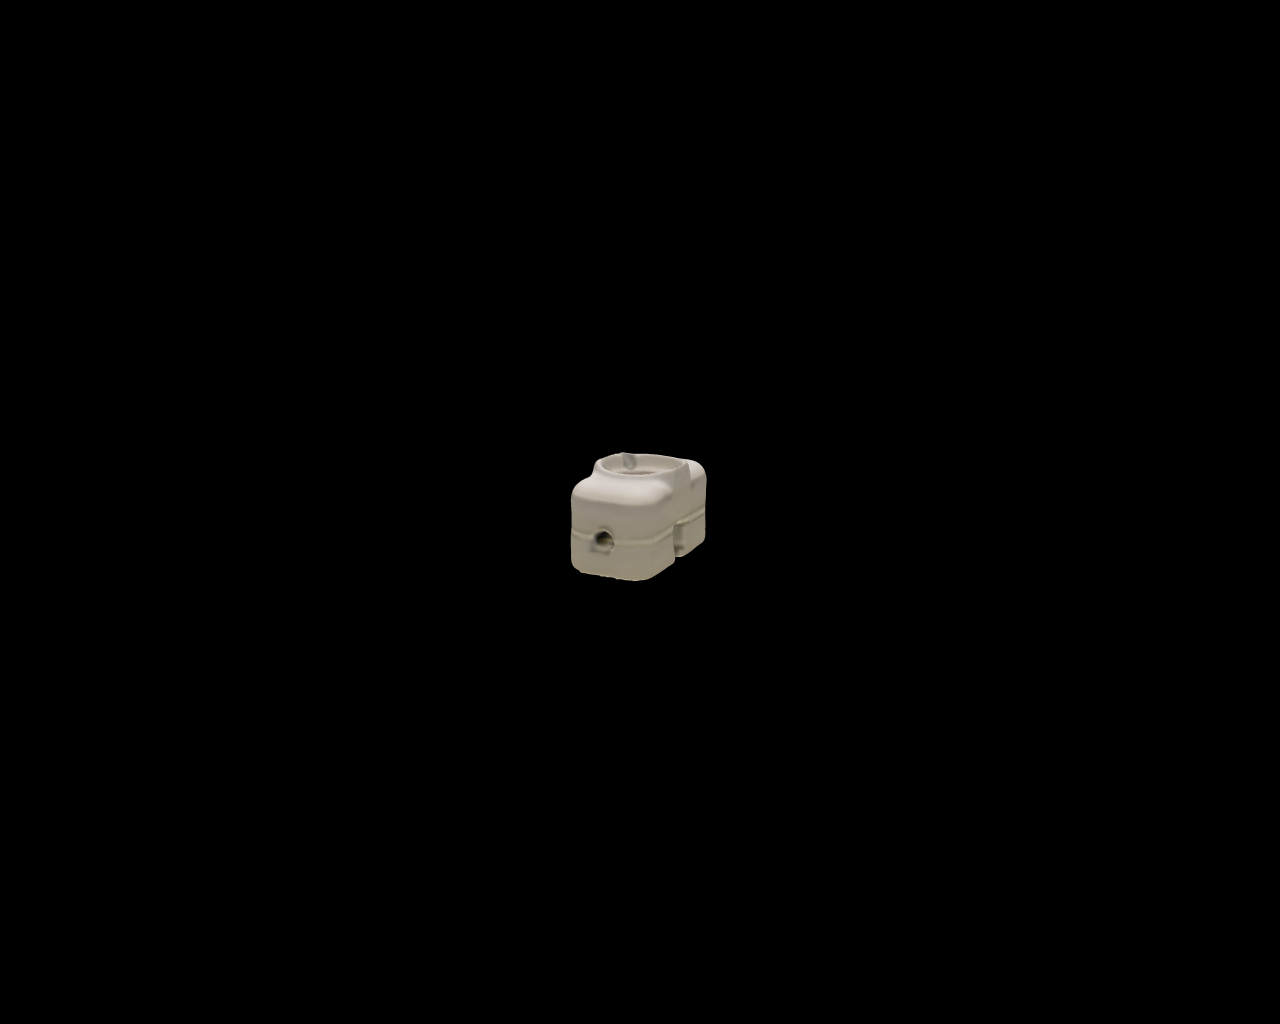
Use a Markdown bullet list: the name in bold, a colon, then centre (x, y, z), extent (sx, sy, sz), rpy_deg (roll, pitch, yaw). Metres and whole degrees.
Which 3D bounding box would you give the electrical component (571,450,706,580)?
- **electrical component**: centre (0.001, -0.003, 0.650), extent (0.054, 0.059, 0.095), rpy_deg (8, 18, 27)
